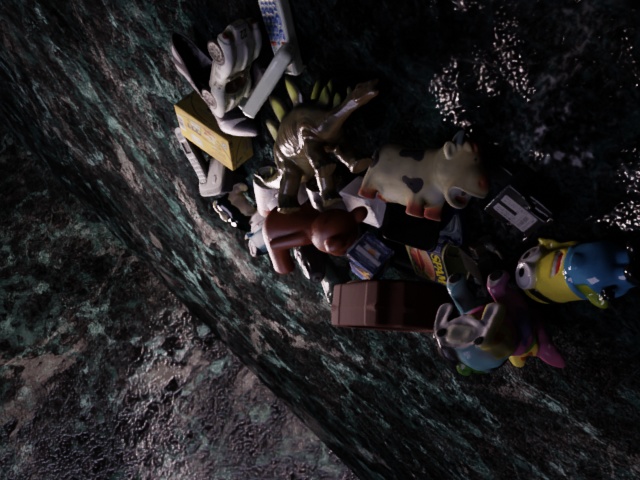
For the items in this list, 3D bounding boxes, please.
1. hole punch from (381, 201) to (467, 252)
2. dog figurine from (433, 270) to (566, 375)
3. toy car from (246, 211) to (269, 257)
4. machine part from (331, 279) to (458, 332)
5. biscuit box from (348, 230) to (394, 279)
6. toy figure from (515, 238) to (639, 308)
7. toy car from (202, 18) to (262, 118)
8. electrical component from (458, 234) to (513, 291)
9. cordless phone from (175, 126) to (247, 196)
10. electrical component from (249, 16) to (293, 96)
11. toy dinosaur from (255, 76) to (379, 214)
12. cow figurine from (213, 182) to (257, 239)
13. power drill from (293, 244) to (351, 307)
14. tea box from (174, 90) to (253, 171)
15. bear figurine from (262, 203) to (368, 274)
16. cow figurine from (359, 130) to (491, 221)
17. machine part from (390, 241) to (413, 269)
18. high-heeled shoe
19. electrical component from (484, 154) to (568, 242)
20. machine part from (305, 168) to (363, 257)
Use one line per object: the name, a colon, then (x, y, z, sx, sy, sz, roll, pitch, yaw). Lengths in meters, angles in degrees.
hole punch: (0.170, -0.048, 0.845, 0.142, 0.092, 0.115, 22, 108, 47)
dog figurine: (0.281, 0.152, 0.810, 0.108, 0.191, 0.219, -17, 127, 46)
toy car: (-0.115, -0.030, 1.270, 0.161, 0.109, 0.103, -37, 77, 56)
machine part: (0.139, 0.126, 1.008, 0.201, 0.087, 0.201, 9, 168, -33)
biscuit box: (0.097, 0.042, 1.024, 0.063, 0.059, 0.202, 39, 175, 12)
toy figure: (0.343, 0.047, 0.713, 0.089, 0.082, 0.180, 55, 151, -13)
toy car: (-0.140, -0.270, 0.855, 0.056, 0.073, 0.201, 47, 154, 4)
electrical component: (0.265, 0.038, 0.863, 0.102, 0.045, 0.078, 62, 179, -24)
cordless phone: (-0.271, -0.198, 1.282, 0.147, 0.089, 0.184, 1, 125, 56)
electrical component: (-0.120, -0.303, 0.929, 0.114, 0.058, 0.134, 56, 152, -15)
toy dinosaur: (-0.028, -0.149, 0.893, 0.471, 0.105, 0.198, -35, 63, 60)
cow figurine: (-0.186, -0.054, 1.342, 0.167, 0.098, 0.068, 52, 147, -12)
power drill: (0.003, 0.058, 1.147, 0.207, 0.086, 0.232, 49, -166, -40)
tea box: (-0.230, -0.240, 1.170, 0.170, 0.068, 0.098, 36, 153, 19)
bear figurine: (-0.004, -0.005, 0.955, 0.196, 0.120, 0.131, 10, 142, 34)
cow figurine: (0.152, -0.094, 0.751, 0.195, 0.085, 0.127, 24, 106, 47)
machine part: (0.153, 0.005, 0.987, 0.084, 0.039, 0.138, 30, 152, 41)
high-heeled shoe: (-0.194, -0.295, 1.007, 0.249, 0.086, 0.145, 39, 161, 36)
electrical component: (0.259, -0.061, 0.720, 0.119, 0.048, 0.075, 42, 154, 5)
machine part: (0.030, -0.052, 1.042, 0.079, 0.079, 0.242, 23, 147, 39)
